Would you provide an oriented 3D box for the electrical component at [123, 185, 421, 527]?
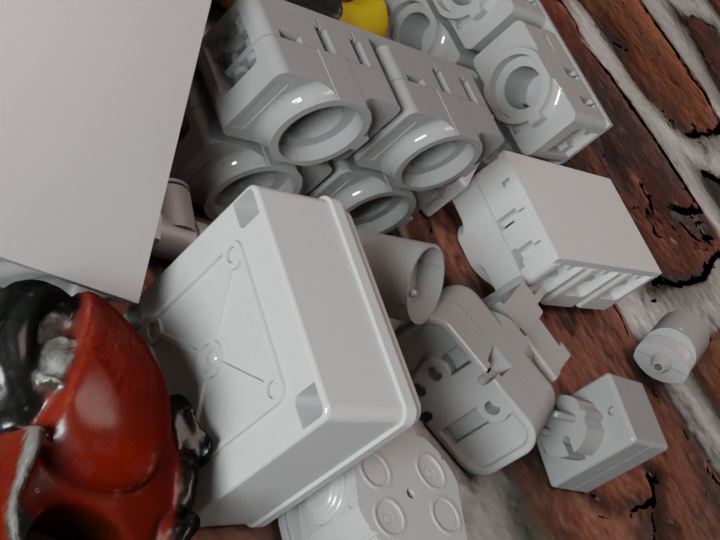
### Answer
[{"bbox_3d":[-0.042,0.039,0.454,0.056,0.109,0.108,9,51,-44],"label":"electrical component"}]

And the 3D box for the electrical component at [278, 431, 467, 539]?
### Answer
[{"bbox_3d":[0.006,0.113,0.493,0.080,0.051,0.080,32,37,-28],"label":"electrical component"}]

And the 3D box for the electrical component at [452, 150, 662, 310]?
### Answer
[{"bbox_3d":[0.142,-0.023,0.785,0.150,0.062,0.089,6,54,-49],"label":"electrical component"}]

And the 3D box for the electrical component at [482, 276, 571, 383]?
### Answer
[{"bbox_3d":[0.097,0.046,0.681,0.063,0.042,0.081,54,33,-3],"label":"electrical component"}]

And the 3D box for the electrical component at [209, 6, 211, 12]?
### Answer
[{"bbox_3d":[-0.118,-0.154,0.609,0.048,0.048,0.062,52,39,1],"label":"electrical component"}]

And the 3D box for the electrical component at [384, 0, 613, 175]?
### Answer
[{"bbox_3d":[0.093,-0.156,0.814,0.060,0.105,0.186,2,57,-50],"label":"electrical component"}]

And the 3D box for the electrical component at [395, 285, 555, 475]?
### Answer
[{"bbox_3d":[0.063,0.060,0.613,0.095,0.054,0.059,50,32,-2],"label":"electrical component"}]

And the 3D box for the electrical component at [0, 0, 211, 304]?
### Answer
[{"bbox_3d":[-0.132,-0.088,0.451,0.105,0.060,0.186,23,70,-37],"label":"electrical component"}]

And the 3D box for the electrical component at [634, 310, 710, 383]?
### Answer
[{"bbox_3d":[0.244,0.063,0.843,0.043,0.043,0.081,55,32,5],"label":"electrical component"}]

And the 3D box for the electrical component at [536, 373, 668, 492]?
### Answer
[{"bbox_3d":[0.133,0.097,0.652,0.077,0.066,0.047,18,45,-41],"label":"electrical component"}]

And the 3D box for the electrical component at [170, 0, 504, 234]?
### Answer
[{"bbox_3d":[-0.016,-0.075,0.599,0.186,0.105,0.060,7,53,-48],"label":"electrical component"}]

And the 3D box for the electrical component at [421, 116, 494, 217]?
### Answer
[{"bbox_3d":[0.056,-0.089,0.729,0.065,0.077,0.047,46,33,-9],"label":"electrical component"}]

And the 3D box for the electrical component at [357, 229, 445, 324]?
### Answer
[{"bbox_3d":[0.000,0.000,0.583,0.043,0.081,0.043,-32,128,-53],"label":"electrical component"}]
